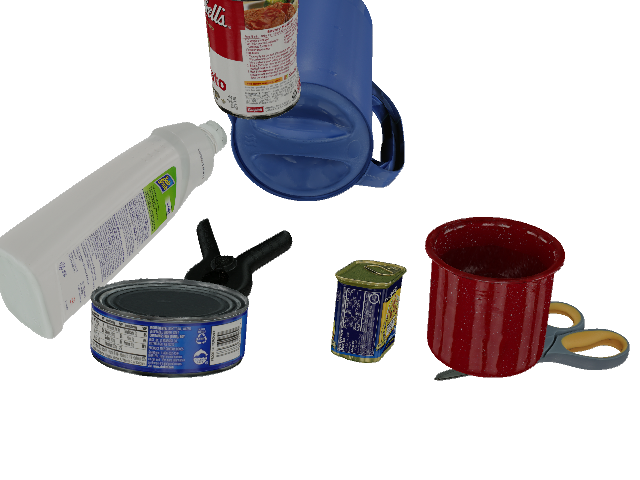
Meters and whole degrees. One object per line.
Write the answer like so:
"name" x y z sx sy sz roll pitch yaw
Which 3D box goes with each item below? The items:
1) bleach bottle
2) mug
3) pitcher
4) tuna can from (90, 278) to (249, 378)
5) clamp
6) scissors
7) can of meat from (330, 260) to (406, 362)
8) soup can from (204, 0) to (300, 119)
"bleach bottle" -0.177 -0.026 0.966 0.068 0.102 0.250 31 54 24
"mug" 0.113 0.034 0.742 0.093 0.081 0.117 -5 28 -12
"pitcher" 0.002 -0.155 1.072 0.145 0.149 0.242 -10 37 15
"tuna can" -0.083 0.047 0.584 0.086 0.034 0.086 4 11 -1
"clamp" -0.101 0.034 1.253 0.120 0.039 0.171 -1 40 11
"scissors" 0.170 0.085 0.911 0.201 0.016 0.096 0 31 -21
"can of meat" 0.048 0.071 1.091 0.057 0.084 0.102 9 11 16
"soup can" -0.048 -0.147 0.769 0.068 0.102 0.068 -1 42 0
